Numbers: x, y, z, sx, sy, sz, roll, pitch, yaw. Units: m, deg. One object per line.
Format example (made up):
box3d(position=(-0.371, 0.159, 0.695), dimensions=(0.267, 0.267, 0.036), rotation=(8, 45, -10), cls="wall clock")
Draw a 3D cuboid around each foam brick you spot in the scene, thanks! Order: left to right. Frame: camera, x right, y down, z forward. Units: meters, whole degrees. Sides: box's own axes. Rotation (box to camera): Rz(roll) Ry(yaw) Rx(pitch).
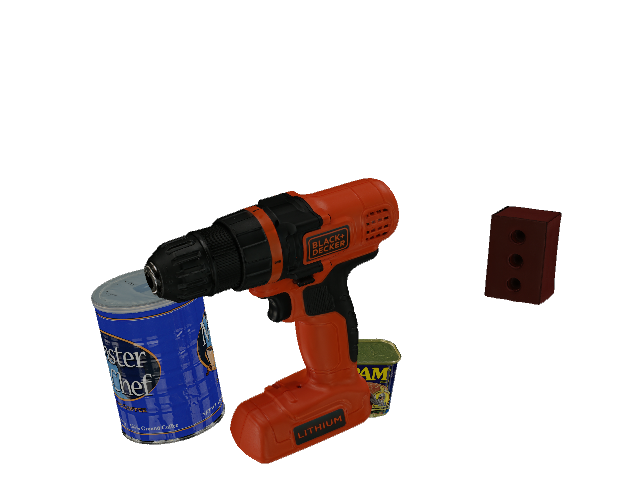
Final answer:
box3d(position=(0.182, 0.013, 0.957), dimensions=(0.053, 0.078, 0.051), rotation=(8, 16, 25), cls="foam brick")

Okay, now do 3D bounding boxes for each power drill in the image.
box3d(position=(-0.028, 0.059, 0.733), dimensions=(0.184, 0.188, 0.057), rotation=(-17, 34, -27), cls="power drill")

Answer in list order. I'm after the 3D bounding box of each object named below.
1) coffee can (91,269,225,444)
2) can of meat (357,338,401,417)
box3d(position=(-0.153, 0.107, 1.015), dimensions=(0.103, 0.140, 0.103), rotation=(-8, 18, 2), cls="coffee can")
box3d(position=(0.042, 0.172, 1.327), dimensions=(0.102, 0.084, 0.057), rotation=(2, 24, -15), cls="can of meat")
